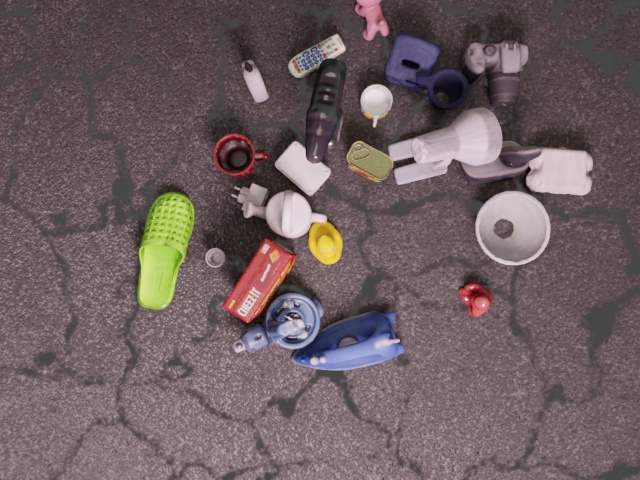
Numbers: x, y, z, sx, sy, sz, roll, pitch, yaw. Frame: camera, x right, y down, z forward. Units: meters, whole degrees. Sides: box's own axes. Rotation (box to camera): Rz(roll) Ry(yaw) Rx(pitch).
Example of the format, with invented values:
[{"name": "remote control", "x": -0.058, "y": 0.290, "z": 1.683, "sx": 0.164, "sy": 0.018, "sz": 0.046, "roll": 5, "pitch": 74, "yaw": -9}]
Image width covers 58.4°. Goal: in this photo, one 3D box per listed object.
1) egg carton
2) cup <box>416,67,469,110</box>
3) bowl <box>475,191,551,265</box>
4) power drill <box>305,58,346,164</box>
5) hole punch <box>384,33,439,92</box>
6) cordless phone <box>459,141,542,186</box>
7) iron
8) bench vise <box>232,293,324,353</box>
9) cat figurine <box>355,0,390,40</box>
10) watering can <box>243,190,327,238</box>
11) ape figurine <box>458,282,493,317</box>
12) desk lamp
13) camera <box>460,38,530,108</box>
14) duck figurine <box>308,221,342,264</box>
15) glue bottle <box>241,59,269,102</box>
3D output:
[{"name": "egg carton", "x": 0.545, "y": -0.158, "z": 1.306, "sx": 0.150, "sy": 0.069, "sz": 0.107, "roll": 3, "pitch": 89, "yaw": 0}, {"name": "cup", "x": 0.269, "y": -0.337, "z": 1.299, "sx": 0.117, "sy": 0.095, "sz": 0.092, "roll": 18, "pitch": 89, "yaw": 1}, {"name": "bowl", "x": 0.429, "y": -0.026, "z": 1.302, "sx": 0.167, "sy": 0.074, "sz": 0.167, "roll": 0, "pitch": 89, "yaw": 0}, {"name": "power drill", "x": 0.010, "y": -0.263, "z": 1.242, "sx": 0.075, "sy": 0.208, "sz": 0.230, "roll": 10, "pitch": 89, "yaw": 1}, {"name": "hole punch", "x": 0.208, "y": -0.401, "z": 1.302, "sx": 0.108, "sy": 0.091, "sz": 0.101, "roll": 18, "pitch": 89, "yaw": 1}, {"name": "cordless phone", "x": 0.391, "y": -0.179, "z": 1.250, "sx": 0.147, "sy": 0.185, "sz": 0.094, "roll": -13, "pitch": 89, "yaw": 0}, {"name": "iron", "x": 0.057, "y": 0.242, "z": 1.265, "sx": 0.258, "sy": 0.141, "sz": 0.119, "roll": -17, "pitch": 89, "yaw": 0}, {"name": "bench vise", "x": -0.085, "y": 0.200, "z": 1.227, "sx": 0.207, "sy": 0.219, "sz": 0.121, "roll": -43, "pitch": 89, "yaw": 0}, {"name": "cat figurine", "x": 0.117, "y": -0.533, "z": 1.292, "sx": 0.067, "sy": 0.117, "sz": 0.128, "roll": -20, "pitch": 89, "yaw": 0}, {"name": "watering can", "x": -0.076, "y": -0.055, "z": 1.245, "sx": 0.173, "sy": 0.194, "sz": 0.101, "roll": -15, "pitch": 89, "yaw": 0}, {"name": "ape figurine", "x": 0.357, "y": 0.136, "z": 1.290, "sx": 0.076, "sy": 0.092, "sz": 0.078, "roll": 8, "pitch": 89, "yaw": 1}, {"name": "desk lamp", "x": 0.265, "y": -0.197, "z": 1.237, "sx": 0.203, "sy": 0.213, "sz": 0.118, "roll": -16, "pitch": 89, "yaw": 0}, {"name": "camera", "x": 0.401, "y": -0.375, "z": 1.296, "sx": 0.143, "sy": 0.101, "sz": 0.137, "roll": -2, "pitch": 89, "yaw": 0}, {"name": "duck figurine", "x": 0.012, "y": 0.005, "z": 1.298, "sx": 0.077, "sy": 0.086, "sz": 0.105, "roll": -18, "pitch": 89, "yaw": 0}, {"name": "glue bottle", "x": -0.149, "y": -0.361, "z": 1.262, "sx": 0.037, "sy": 0.173, "sz": 0.078, "roll": -23, "pitch": 89, "yaw": 0}]
